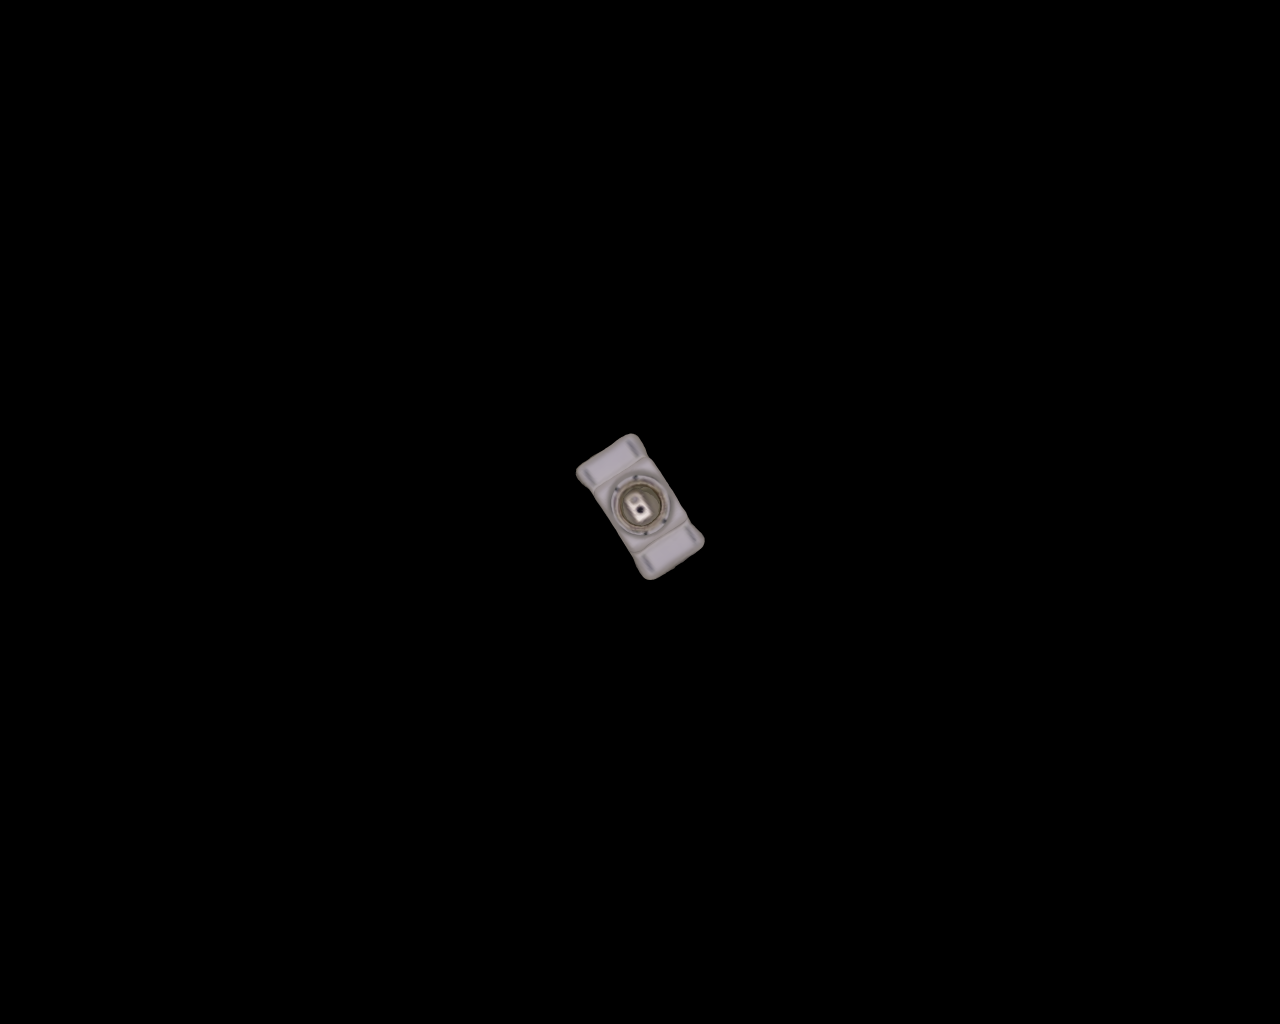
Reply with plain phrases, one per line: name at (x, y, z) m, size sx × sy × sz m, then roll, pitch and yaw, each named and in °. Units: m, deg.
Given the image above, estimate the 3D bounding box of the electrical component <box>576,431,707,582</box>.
electrical component at (0.001, -0.003, 0.650) m, size 0.042 × 0.081 × 0.063 m, roll -32°, pitch -4°, yaw -2°
